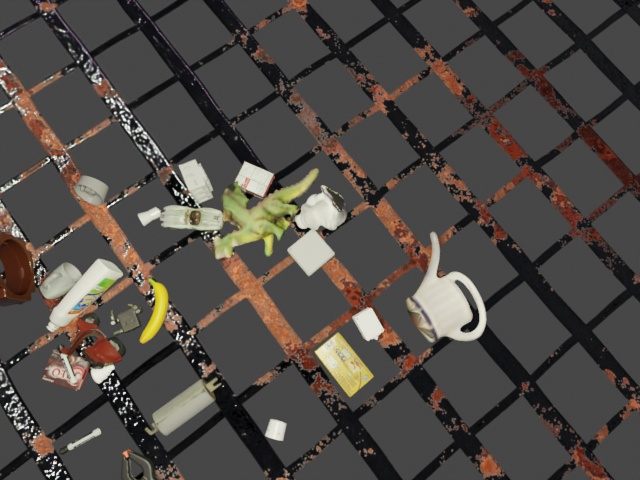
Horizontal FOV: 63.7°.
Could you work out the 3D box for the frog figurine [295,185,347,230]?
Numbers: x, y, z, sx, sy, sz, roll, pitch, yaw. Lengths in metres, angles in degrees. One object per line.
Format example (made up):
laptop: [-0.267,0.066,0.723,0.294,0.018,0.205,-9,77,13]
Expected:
frog figurine: [0.005,-0.084,1.661,0.138,0.124,0.157,49,116,8]

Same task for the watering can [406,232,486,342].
watering can: [0.365,0.165,1.597,0.225,0.103,0.350,-28,79,-9]

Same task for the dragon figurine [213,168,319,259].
dragon figurine: [-0.196,-0.103,1.625,0.243,0.121,0.415,29,75,0]
